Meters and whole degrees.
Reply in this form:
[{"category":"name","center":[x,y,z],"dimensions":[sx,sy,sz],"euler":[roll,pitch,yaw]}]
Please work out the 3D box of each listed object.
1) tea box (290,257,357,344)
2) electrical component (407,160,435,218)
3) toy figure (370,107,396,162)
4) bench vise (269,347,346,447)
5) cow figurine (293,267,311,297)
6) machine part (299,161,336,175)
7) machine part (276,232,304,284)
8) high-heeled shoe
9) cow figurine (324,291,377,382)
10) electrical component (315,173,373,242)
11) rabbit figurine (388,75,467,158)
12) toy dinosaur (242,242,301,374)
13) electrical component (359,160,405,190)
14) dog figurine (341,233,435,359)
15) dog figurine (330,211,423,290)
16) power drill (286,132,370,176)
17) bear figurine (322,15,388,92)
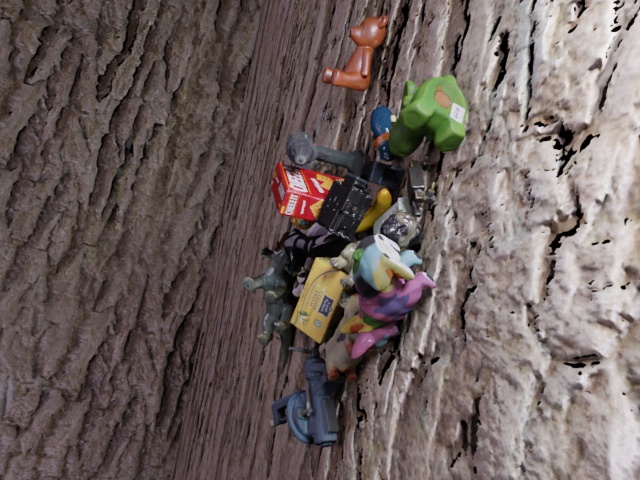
[{"category":"tea box","center":[0.013,0.133,1.201],"dimensions":[0.098,0.068,0.169],"euler":[29,105,33]},{"category":"electrical component","center":[0.194,-0.105,1.033],"dimensions":[0.078,0.045,0.102],"euler":[81,-174,-52]},{"category":"toy figure","center":[0.149,-0.232,1.201],"dimensions":[0.064,0.058,0.154],"euler":[118,150,-52]},{"category":"bench vise","center":[-0.041,0.372,1.244],"dimensions":[0.240,0.129,0.223],"euler":[-34,65,37]},{"category":"cow figurine","center":[-0.027,0.124,1.446],"dimensions":[0.167,0.068,0.098],"euler":[-103,31,-50]},{"category":"machine part","center":[-0.012,-0.225,1.596],"dimensions":[0.243,0.079,0.079],"euler":[-126,51,-65]},{"category":"machine part","center":[-0.105,0.063,1.709],"dimensions":[0.179,0.056,0.179],"euler":[-167,90,-71]},{"category":"high-heeled shoe","center":[-0.003,-0.004,1.309],"dimensions":[0.249,0.086,0.145],"euler":[-27,40,39]},{"category":"cow figurine","center":[0.069,0.197,1.140],"dimensions":[0.127,0.085,0.194],"euler":[-110,36,-45]},{"category":"electrical component","center":[0.054,-0.076,1.162],"dimensions":[0.134,0.058,0.115],"euler":[-64,26,4]},{"category":"rabbit figurine","center":[0.183,-0.231,1.017],"dimensions":[0.170,0.121,0.159],"euler":[-37,38,57]},{"category":"toy dinosaur","center":[-0.115,0.173,1.567],"dimensions":[0.192,0.131,0.404],"euler":[-42,-45,-53]},{"category":"electrical component","center":[0.140,-0.139,1.151],"dimensions":[0.119,0.075,0.047],"euler":[35,110,65]},{"category":"dog figurine","center":[0.096,0.113,0.988],"dimensions":[0.219,0.191,0.109],"euler":[-53,35,19]},{"category":"dog figurine","center":[0.125,0.010,1.099],"dimensions":[0.190,0.121,0.172],"euler":[-56,30,17]},{"category":"power drill","center":[0.014,-0.202,1.333],"dimensions":[0.232,0.207,0.085],"euler":[-119,39,-64]},{"category":"bear figurine","center":[0.095,-0.490,1.395],"dimensions":[0.120,0.132,0.195],"euler":[-127,46,-61]}]
